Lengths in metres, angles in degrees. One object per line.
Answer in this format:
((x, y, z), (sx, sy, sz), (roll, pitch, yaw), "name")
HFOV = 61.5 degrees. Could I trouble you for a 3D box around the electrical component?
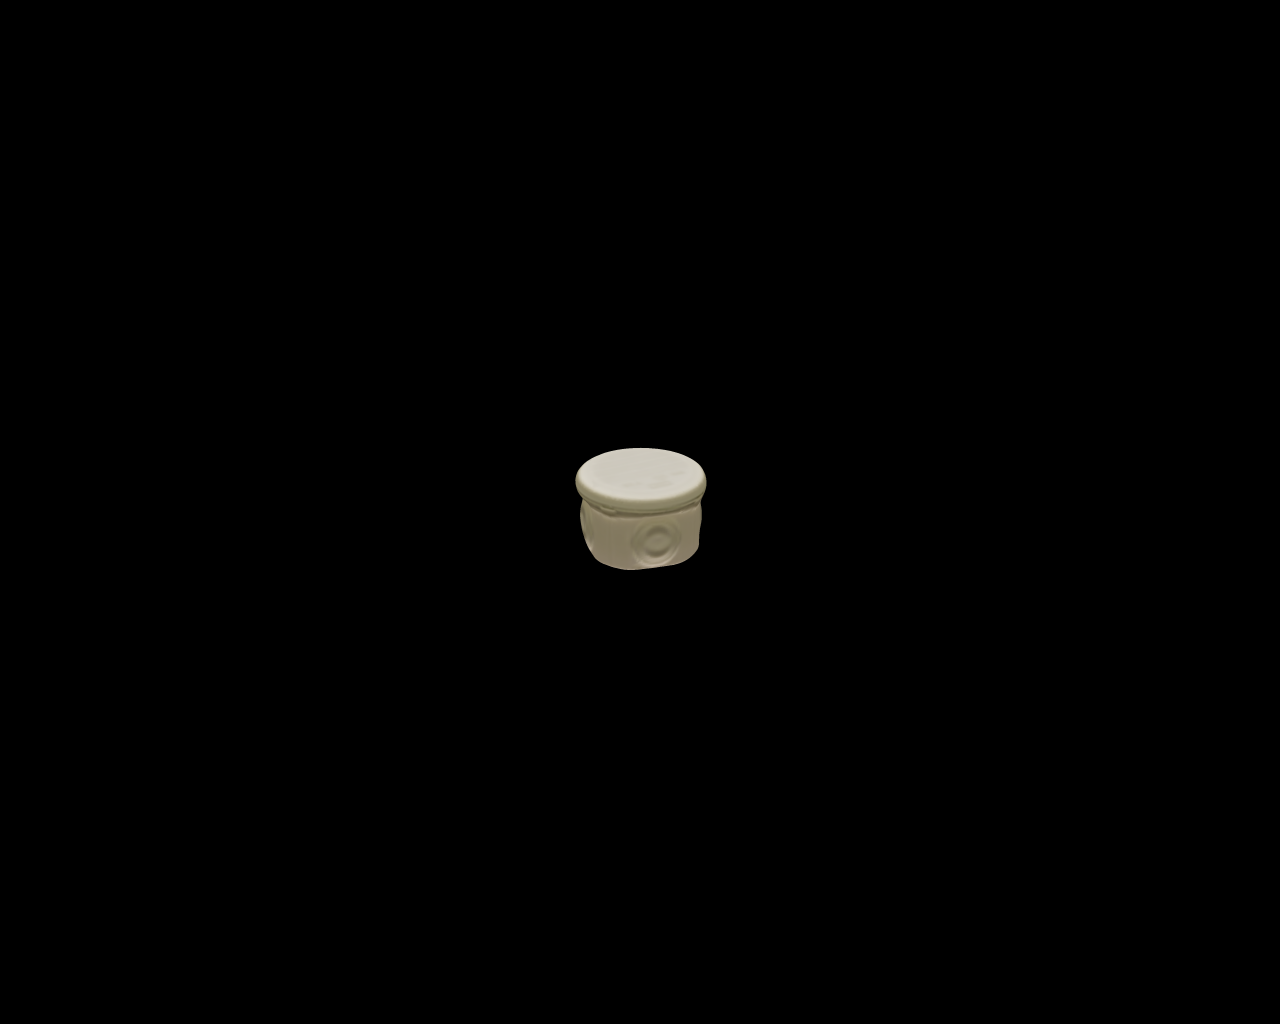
((0.001, -0.003, 0.650), (0.080, 0.050, 0.080), (0, 26, 0), "electrical component")
